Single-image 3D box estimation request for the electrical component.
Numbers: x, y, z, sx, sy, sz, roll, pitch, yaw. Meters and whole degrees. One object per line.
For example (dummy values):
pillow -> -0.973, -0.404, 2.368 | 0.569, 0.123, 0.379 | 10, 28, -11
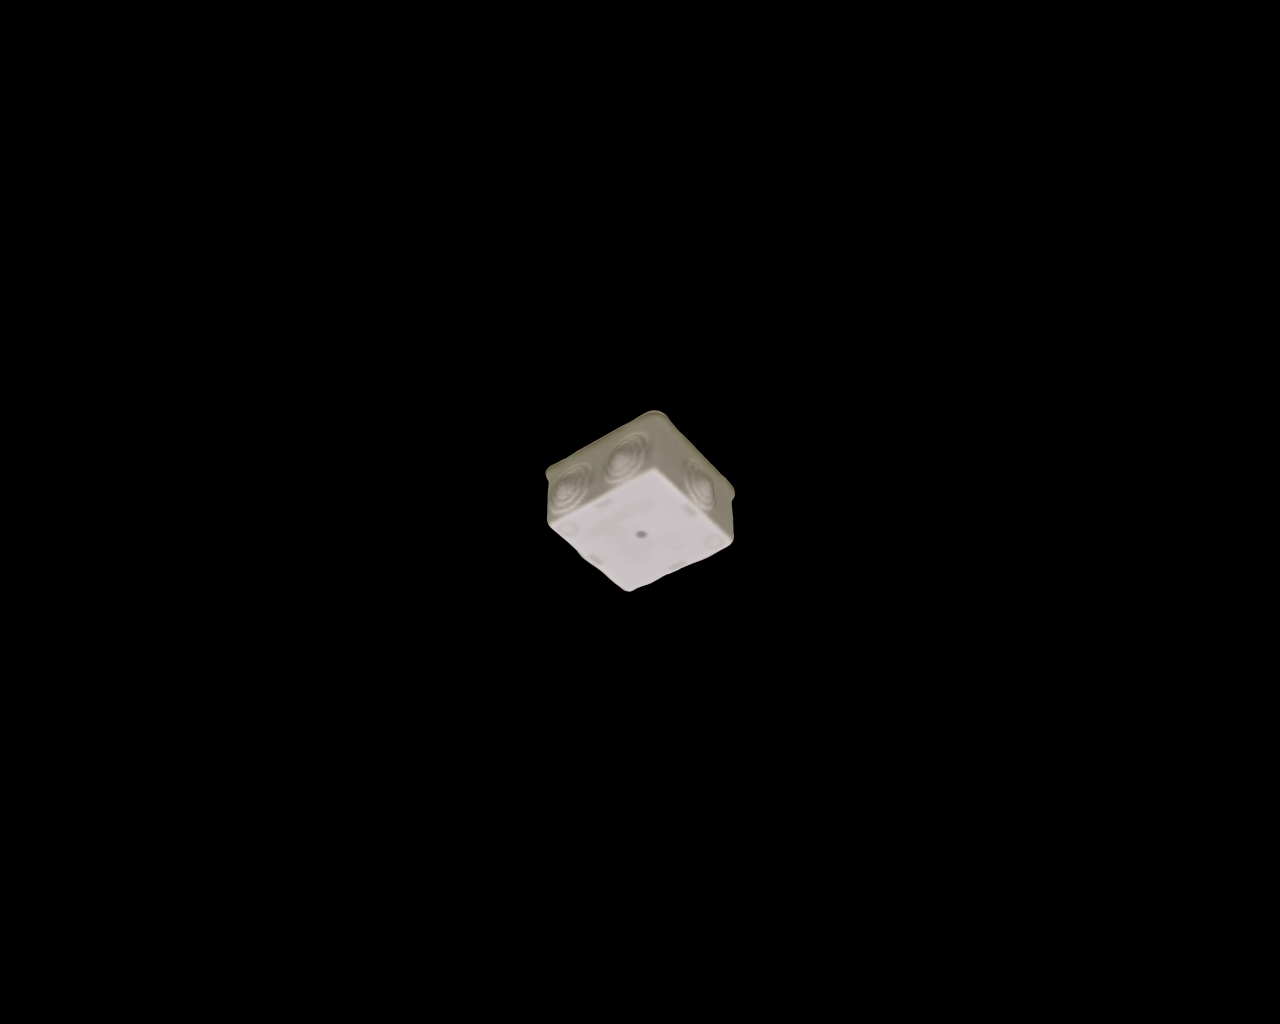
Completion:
electrical component -> 0.001, -0.003, 0.650 | 0.099, 0.048, 0.099 | -26, -49, 25
